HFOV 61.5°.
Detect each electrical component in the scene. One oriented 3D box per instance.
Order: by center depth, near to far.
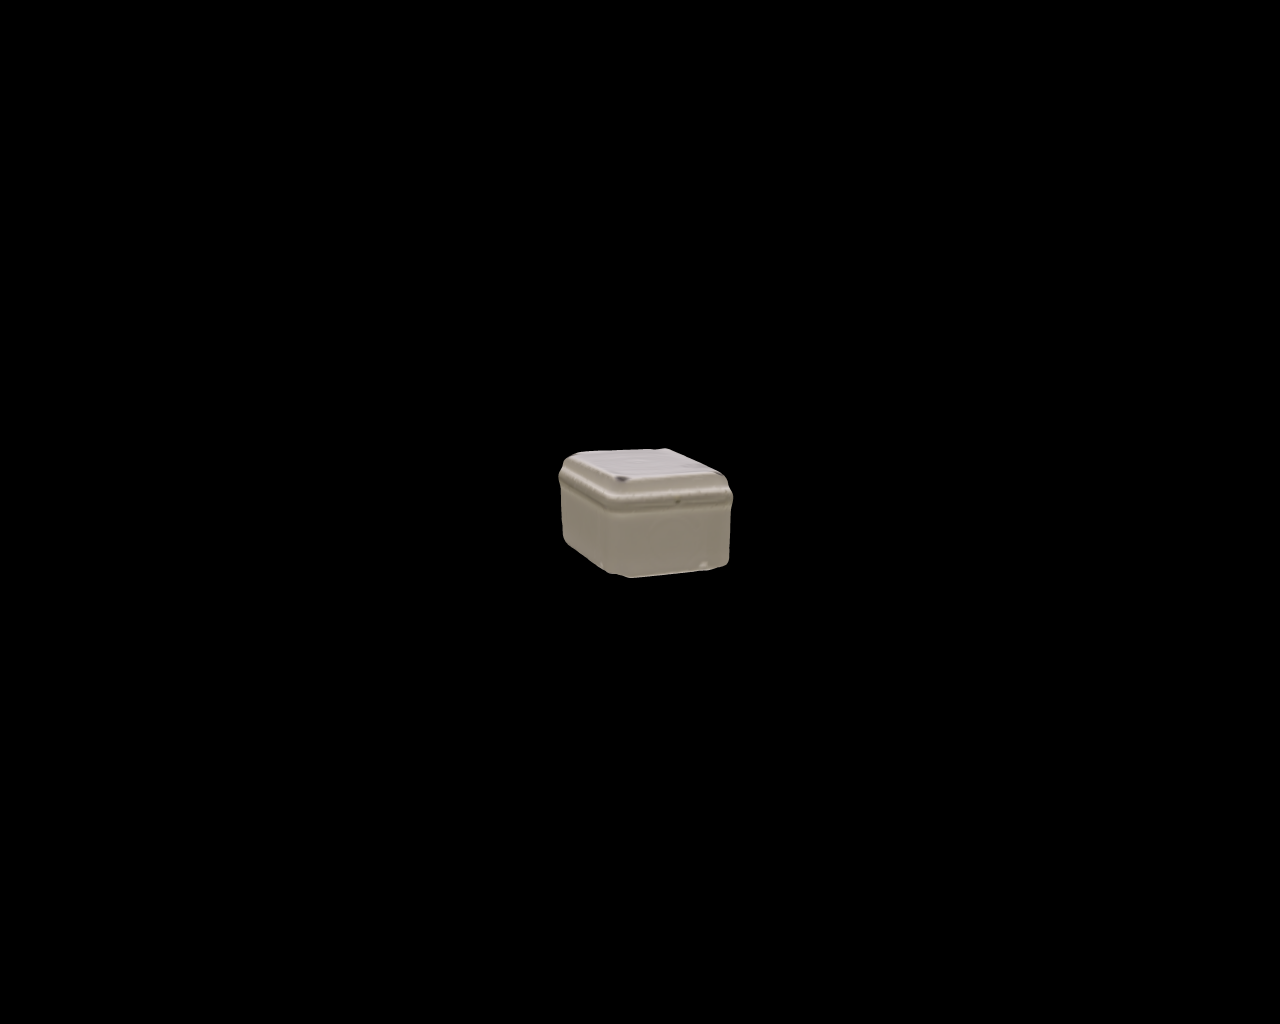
[{"bbox_3d":[0.001,-0.003,0.650,0.078,0.057,0.113,-4,13,-19],"label":"electrical component"}]
